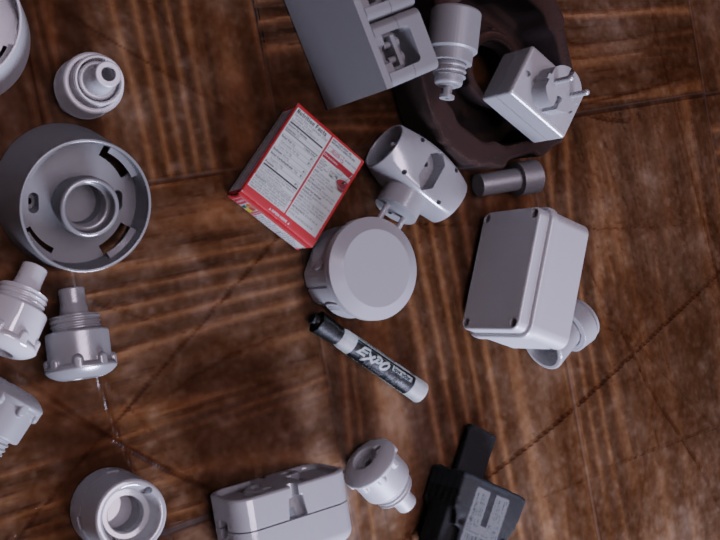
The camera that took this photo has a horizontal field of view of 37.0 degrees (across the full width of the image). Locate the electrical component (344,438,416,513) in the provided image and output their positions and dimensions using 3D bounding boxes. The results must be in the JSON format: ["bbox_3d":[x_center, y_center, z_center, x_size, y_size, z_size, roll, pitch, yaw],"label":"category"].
[{"bbox_3d":[0.021,0.168,0.853,0.062,0.048,0.048,51,64,-27],"label":"electrical component"}]

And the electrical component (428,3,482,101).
[{"bbox_3d":[0.072,-0.172,0.843,0.040,0.040,0.078,10,84,-31],"label":"electrical component"}]

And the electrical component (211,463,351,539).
[{"bbox_3d":[-0.057,0.185,0.797,0.095,0.054,0.059,-11,93,-32],"label":"electrical component"}]

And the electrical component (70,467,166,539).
[{"bbox_3d":[-0.164,0.165,0.735,0.055,0.047,0.055,2,86,-32],"label":"electrical component"}]

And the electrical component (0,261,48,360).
[{"bbox_3d":[-0.226,0.025,0.708,0.048,0.048,0.062,30,65,-27],"label":"electrical component"}]

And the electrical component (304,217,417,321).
[{"bbox_3d":[0.000,0.000,0.845,0.080,0.051,0.080,2,86,-32],"label":"electrical component"}]

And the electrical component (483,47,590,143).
[{"bbox_3d":[0.152,-0.144,0.869,0.066,0.077,0.047,35,73,-25],"label":"electrical component"}]

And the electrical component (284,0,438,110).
[{"bbox_3d":[-0.007,-0.211,0.831,0.062,0.089,0.150,-28,102,-30],"label":"electrical component"}]

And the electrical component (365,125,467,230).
[{"bbox_3d":[0.038,-0.064,0.877,0.077,0.043,0.079,39,69,-24],"label":"electrical component"}]

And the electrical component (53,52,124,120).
[{"bbox_3d":[-0.181,-0.127,0.733,0.043,0.062,0.043,2,86,-32],"label":"electrical component"}]

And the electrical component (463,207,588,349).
[{"bbox_3d":[0.140,0.007,0.916,0.057,0.078,0.113,20,77,-32],"label":"electrical component"}]

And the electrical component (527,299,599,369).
[{"bbox_3d":[0.180,0.056,0.957,0.055,0.045,0.045,-31,103,-30],"label":"electrical component"}]

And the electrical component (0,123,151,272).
[{"bbox_3d":[-0.194,-0.048,0.734,0.099,0.064,0.099,-8,105,-31],"label":"electrical component"}]

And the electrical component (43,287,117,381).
[{"bbox_3d":[-0.192,0.043,0.728,0.048,0.048,0.062,-5,83,-32],"label":"electrical component"}]

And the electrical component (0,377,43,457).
[{"bbox_3d":[-0.240,0.101,0.694,0.048,0.048,0.062,37,75,-25],"label":"electrical component"}]

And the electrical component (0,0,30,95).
[{"bbox_3d":[-0.265,-0.159,0.696,0.099,0.064,0.099,1,88,-18],"label":"electrical component"}]
